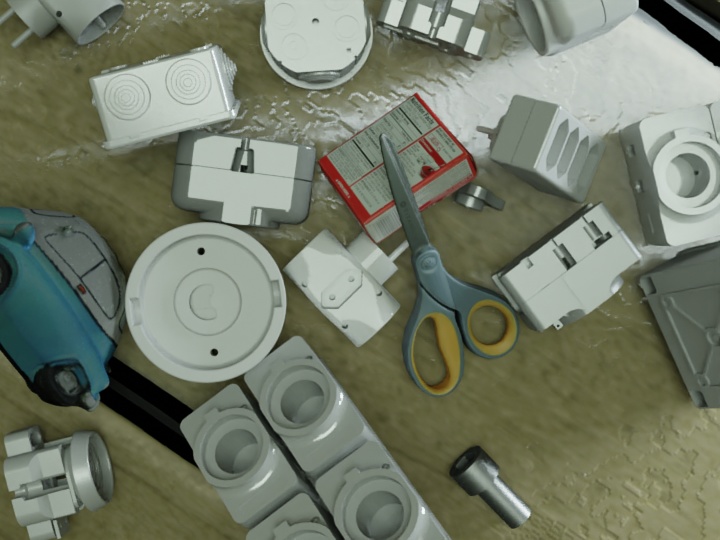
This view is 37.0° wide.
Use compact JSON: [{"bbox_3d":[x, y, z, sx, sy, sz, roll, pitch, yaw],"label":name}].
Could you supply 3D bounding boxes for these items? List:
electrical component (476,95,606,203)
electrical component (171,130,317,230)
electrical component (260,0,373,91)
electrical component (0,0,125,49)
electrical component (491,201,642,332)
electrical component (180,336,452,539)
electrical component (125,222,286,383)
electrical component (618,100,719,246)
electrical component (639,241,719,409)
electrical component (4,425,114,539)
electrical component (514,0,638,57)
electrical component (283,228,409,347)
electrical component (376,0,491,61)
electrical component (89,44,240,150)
[{"bbox_3d":[0.117,-0.088,0.752,0.076,0.083,0.047,22,91,36],"label":"electrical component"},{"bbox_3d":[-0.081,-0.061,0.753,0.095,0.054,0.059,7,91,-2],"label":"electrical component"},{"bbox_3d":[-0.031,-0.169,0.753,0.080,0.051,0.080,0,91,-1],"label":"electrical component"},{"bbox_3d":[-0.220,-0.189,0.752,0.079,0.043,0.077,-41,92,0],"label":"electrical component"},{"bbox_3d":[0.148,0.001,0.761,0.089,0.050,0.055,-37,92,0],"label":"electrical component"},{"bbox_3d":[-0.029,0.145,0.706,0.105,0.060,0.186,-37,58,-3],"label":"electrical component"},{"bbox_3d":[-0.104,0.021,0.751,0.108,0.060,0.108,0,91,-1],"label":"electrical component"},{"bbox_3d":[0.272,-0.077,0.757,0.150,0.061,0.089,-14,92,-1],"label":"electrical component"},{"bbox_3d":[0.260,0.035,0.732,0.056,0.109,0.108,-25,92,-24],"label":"electrical component"},{"bbox_3d":[-0.209,0.145,0.753,0.057,0.058,0.078,-14,91,2],"label":"electrical component"},{"bbox_3d":[0.143,-0.183,0.734,0.059,0.095,0.053,-23,92,-1],"label":"electrical component"},{"bbox_3d":[0.000,0.000,0.761,0.079,0.043,0.077,-44,92,0],"label":"electrical component"},{"bbox_3d":[0.058,-0.187,0.752,0.078,0.058,0.057,19,94,-2],"label":"electrical component"},{"bbox_3d":[-0.131,-0.120,0.729,0.100,0.099,0.048,-14,104,-1],"label":"electrical component"}]
